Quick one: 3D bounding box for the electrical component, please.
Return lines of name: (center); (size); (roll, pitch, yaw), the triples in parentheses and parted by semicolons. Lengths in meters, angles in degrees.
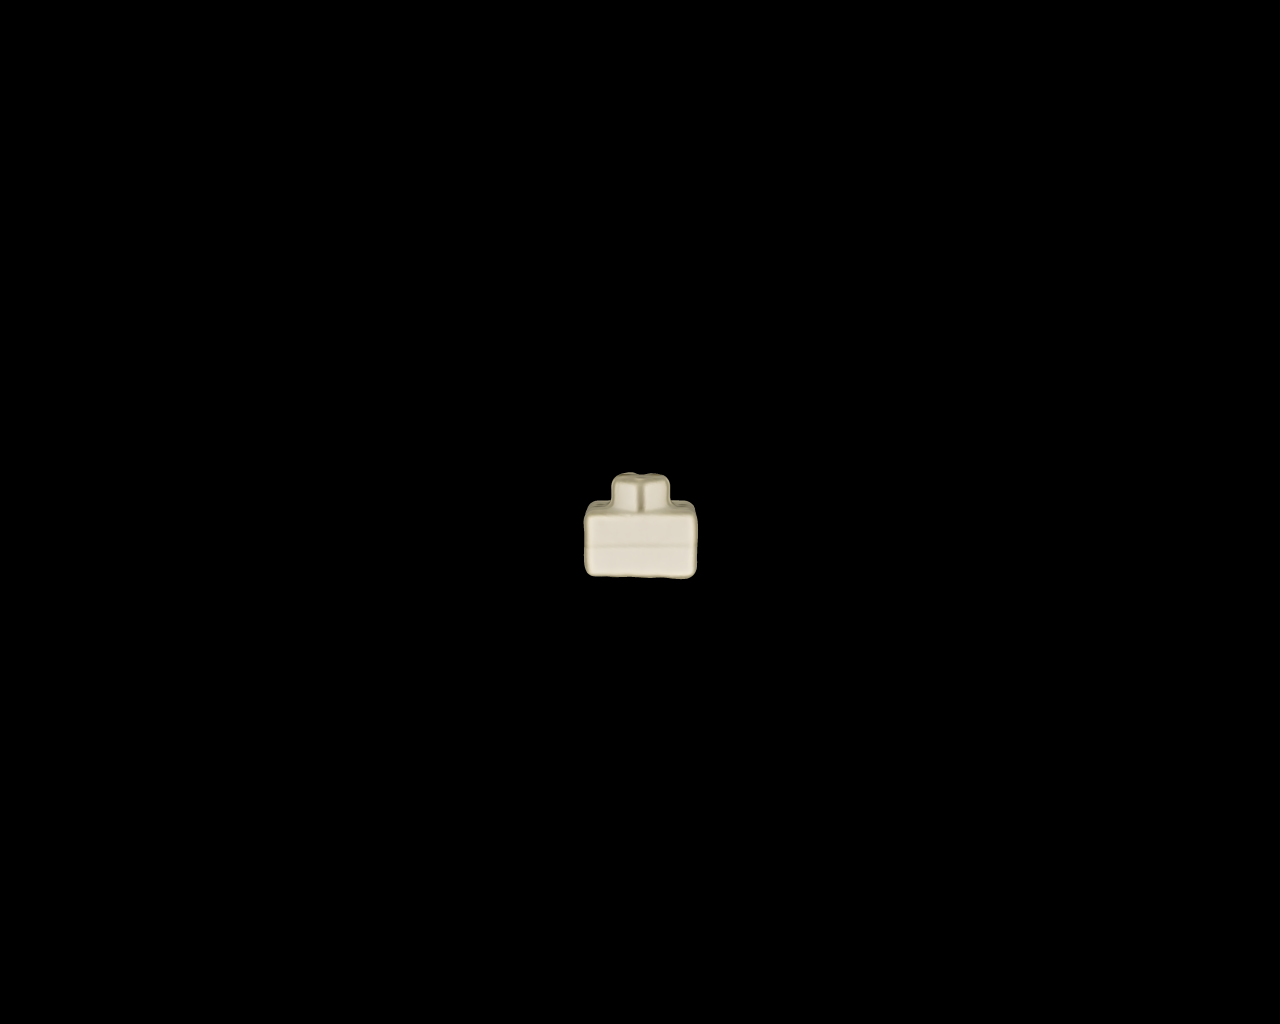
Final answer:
electrical component: (0.001, -0.003, 0.650); (0.066, 0.076, 0.047); (0, 9, 0)
